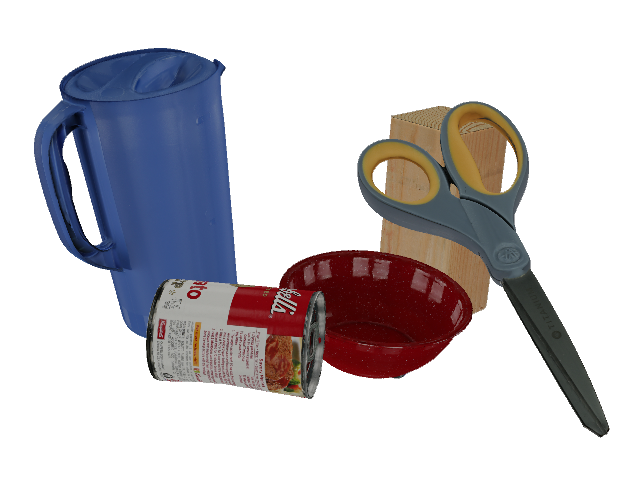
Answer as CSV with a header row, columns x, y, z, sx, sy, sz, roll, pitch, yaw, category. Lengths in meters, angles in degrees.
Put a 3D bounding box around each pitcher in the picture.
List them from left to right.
x,y,z,sx,sy,sz,roll,pitch,yaw,category
-0.146,-0.034,0.926,0.149,0.243,0.145,-5,27,2,pitcher

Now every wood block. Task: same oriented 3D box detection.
x,y,z,sx,sy,sz,roll,pitch,yaw,category
0.126,-0.026,1.114,0.090,0.206,0.090,21,26,39,wood block

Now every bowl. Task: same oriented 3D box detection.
x,y,z,sx,sy,sz,roll,pitch,yaw,category
0.044,0.068,0.895,0.162,0.055,0.162,5,26,-3,bowl

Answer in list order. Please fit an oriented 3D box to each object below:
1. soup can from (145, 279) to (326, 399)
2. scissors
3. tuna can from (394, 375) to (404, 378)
x,y,z,sx,sy,sz,roll,pitch,yaw,category
-0.052,0.062,0.679,0.102,0.068,0.068,5,1,10,soup can
0.068,0.007,0.503,0.096,0.201,0.016,-6,-41,5,scissors
0.081,0.122,1.273,0.033,0.086,0.086,-37,17,-25,tuna can
